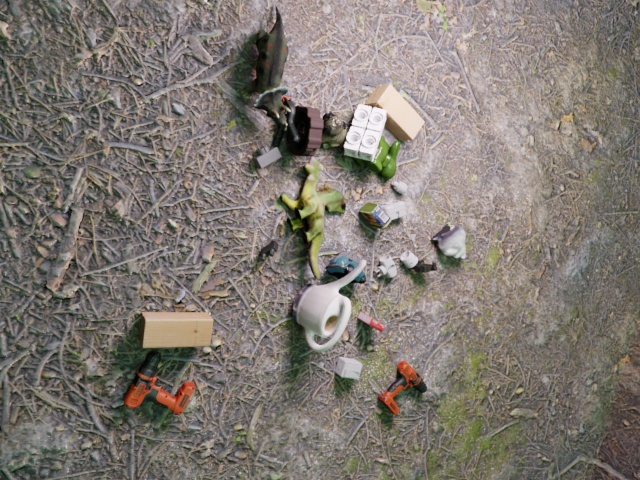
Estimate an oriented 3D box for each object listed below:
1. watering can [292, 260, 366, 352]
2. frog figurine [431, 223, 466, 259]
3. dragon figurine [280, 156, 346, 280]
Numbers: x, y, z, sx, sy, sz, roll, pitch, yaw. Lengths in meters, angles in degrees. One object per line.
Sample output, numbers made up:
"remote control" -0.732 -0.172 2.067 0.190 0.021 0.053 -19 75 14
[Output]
"watering can" 0.027 0.209 1.786 0.103 0.226 0.350 31 80 -47
"frog figurine" 0.551 0.020 2.095 0.158 0.121 0.140 51 54 -12
"dragon figurine" 0.005 -0.091 1.807 0.245 0.122 0.405 -29 110 -30
